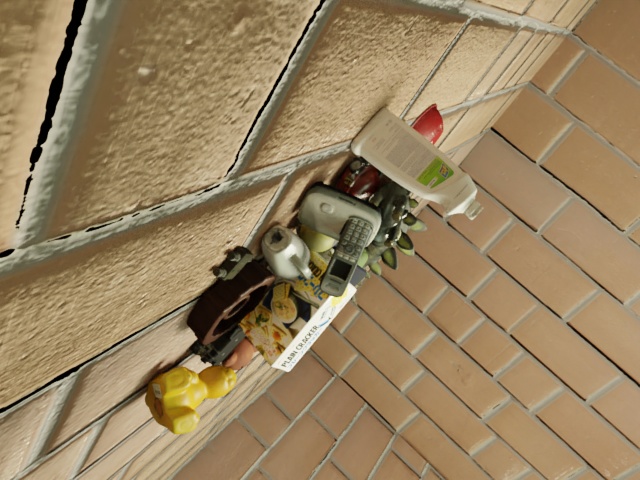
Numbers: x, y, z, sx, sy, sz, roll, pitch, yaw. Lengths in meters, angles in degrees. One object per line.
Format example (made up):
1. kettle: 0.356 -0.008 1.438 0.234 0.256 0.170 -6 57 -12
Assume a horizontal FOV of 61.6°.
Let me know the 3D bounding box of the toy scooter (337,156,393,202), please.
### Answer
1. toy scooter: 0.109 -0.148 1.073 0.184 0.075 0.135 -29 145 -37

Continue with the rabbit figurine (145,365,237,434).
1. rabbit figurine: -0.256 0.310 1.094 0.173 0.122 0.162 -16 171 -37

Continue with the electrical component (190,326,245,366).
1. electrical component: -0.212 0.216 1.176 0.115 0.058 0.134 -44 169 -6

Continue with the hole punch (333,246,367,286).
1. hole punch: 0.031 0.070 1.232 0.142 0.092 0.115 -39 151 20

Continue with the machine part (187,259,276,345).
1. machine part: -0.164 0.112 0.990 0.179 0.056 0.179 -44 169 -11

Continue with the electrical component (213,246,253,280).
1. electrical component: -0.144 0.040 0.898 0.063 0.021 0.094 -48 170 5

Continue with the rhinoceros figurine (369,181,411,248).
1. rhinoceros figurine: 0.136 -0.047 1.101 0.190 0.073 0.112 94 20 -56

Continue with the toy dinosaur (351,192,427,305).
1. toy dinosaur: 0.160 -0.010 1.455 0.105 0.199 0.471 -29 158 -47

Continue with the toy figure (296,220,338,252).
1. toy figure: 0.033 -0.035 1.085 0.180 0.089 0.082 -18 128 -38

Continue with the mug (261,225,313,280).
1. mug: -0.060 0.026 0.975 0.081 0.110 0.107 -39 155 -4

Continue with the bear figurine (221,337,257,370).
1. bear figurine: -0.171 0.230 1.309 0.196 0.132 0.120 -24 163 -19

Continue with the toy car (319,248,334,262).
1. toy car: -0.024 0.101 1.158 0.056 0.074 0.201 10 108 -51

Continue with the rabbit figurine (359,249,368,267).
1. rabbit figurine: 0.058 -0.009 1.370 0.159 0.121 0.170 -14 127 -59

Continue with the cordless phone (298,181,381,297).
1. cordless phone: 0.017 0.000 0.979 0.089 0.147 0.184 -147 -100 -86
